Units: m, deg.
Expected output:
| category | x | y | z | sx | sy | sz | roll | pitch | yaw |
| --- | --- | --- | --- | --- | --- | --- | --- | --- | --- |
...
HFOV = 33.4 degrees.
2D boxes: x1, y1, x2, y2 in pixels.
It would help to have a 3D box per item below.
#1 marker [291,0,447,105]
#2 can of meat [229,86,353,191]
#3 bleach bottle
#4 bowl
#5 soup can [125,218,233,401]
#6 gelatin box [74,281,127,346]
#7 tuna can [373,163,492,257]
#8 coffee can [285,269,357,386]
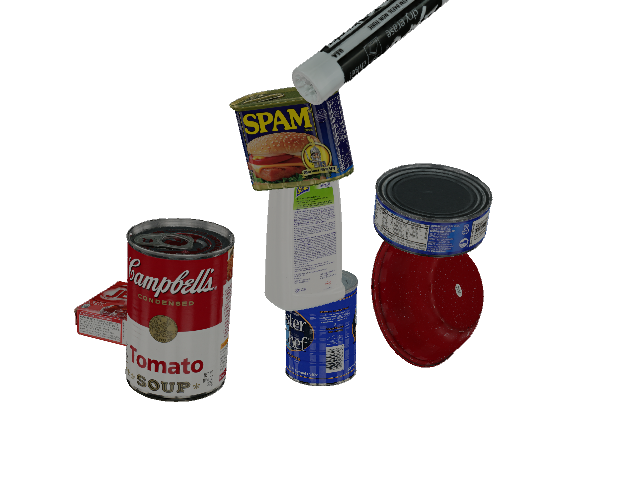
| category | x | y | z | sx | sy | sz | roll | pitch | yaw |
| --- | --- | --- | --- | --- | --- | --- | --- | --- | --- |
| marker | 0.036 | -0.103 | 0.484 | 0.121 | 0.020 | 0.020 | -41 | 17 | -20 |
| can of meat | -0.024 | -0.095 | 0.982 | 0.102 | 0.084 | 0.057 | -4 | 19 | 26 |
| bleach bottle | -0.014 | -0.044 | 1.284 | 0.102 | 0.251 | 0.068 | -13 | 28 | -33 |
| bowl | 0.130 | 0.058 | 1.175 | 0.161 | 0.162 | 0.055 | 0 | -8 | -44 |
| soup can | -0.092 | 0.044 | 0.690 | 0.068 | 0.102 | 0.068 | 4 | 20 | -2 |
| gelatin box | -0.169 | 0.068 | 0.983 | 0.089 | 0.030 | 0.073 | 11 | 22 | 21 |
| tuna can | 0.082 | -0.023 | 0.789 | 0.086 | 0.034 | 0.086 | 3 | 31 | -2 |
| coffee can | 0.001 | 0.120 | 1.507 | 0.103 | 0.140 | 0.103 | 0 | 19 | 0 |
